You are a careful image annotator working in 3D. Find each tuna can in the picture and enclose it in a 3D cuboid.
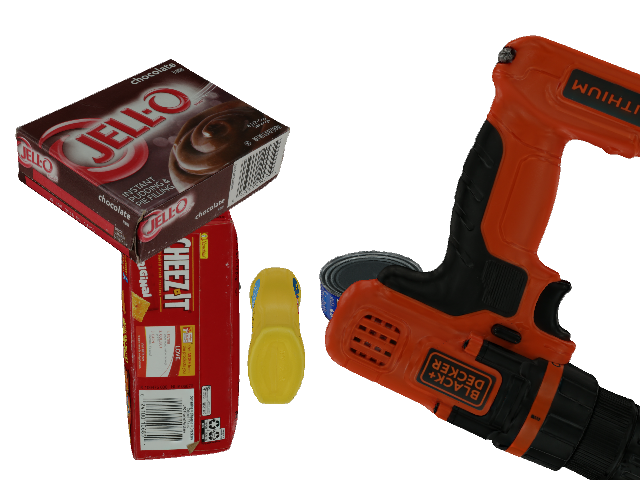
[{"bbox_3d":[0.042,0.042,0.887,0.086,0.034,0.086,-2,26,1],"label":"tuna can"}]

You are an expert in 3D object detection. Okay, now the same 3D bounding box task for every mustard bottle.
[{"bbox_3d":[-0.048,0.084,1.146,0.058,0.096,0.191,0,28,-3],"label":"mustard bottle"}]

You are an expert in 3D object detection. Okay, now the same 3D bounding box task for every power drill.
[{"bbox_3d":[0.116,0.012,0.505,0.184,0.188,0.057,24,7,4],"label":"power drill"}]

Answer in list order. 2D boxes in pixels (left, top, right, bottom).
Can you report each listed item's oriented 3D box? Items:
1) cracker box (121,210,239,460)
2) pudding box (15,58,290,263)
[{"bbox_3d":[-0.100,0.022,0.737,0.072,0.164,0.214,-2,23,-10],"label":"cracker box"},{"bbox_3d":[-0.086,-0.045,0.556,0.090,0.039,0.113,33,42,23],"label":"pudding box"}]
